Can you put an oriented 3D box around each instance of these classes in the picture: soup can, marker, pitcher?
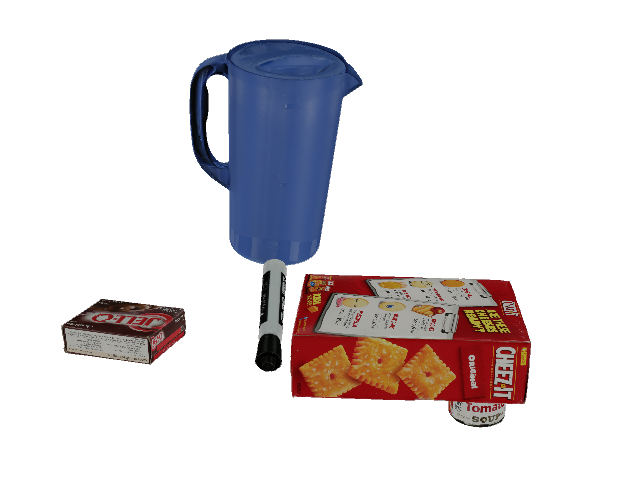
[{"bbox_3d":[0.184,0.157,1.242,0.068,0.102,0.068,0,21,0],"label":"soup can"},{"bbox_3d":[-0.036,0.055,0.798,0.020,0.020,0.121,0,34,1],"label":"marker"},{"bbox_3d":[-0.056,-0.099,1.214,0.144,0.243,0.149,-21,38,-40],"label":"pitcher"}]

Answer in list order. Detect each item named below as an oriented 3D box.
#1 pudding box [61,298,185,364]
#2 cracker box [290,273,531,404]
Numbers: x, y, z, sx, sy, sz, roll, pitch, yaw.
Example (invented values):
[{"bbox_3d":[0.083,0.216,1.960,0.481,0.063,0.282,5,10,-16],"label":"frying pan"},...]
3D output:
[{"bbox_3d":[-0.223,0.103,1.215,0.114,0.039,0.090,3,17,19],"label":"pudding box"},{"bbox_3d":[0.083,0.093,1.029,0.213,0.072,0.164,2,18,3],"label":"cracker box"}]
